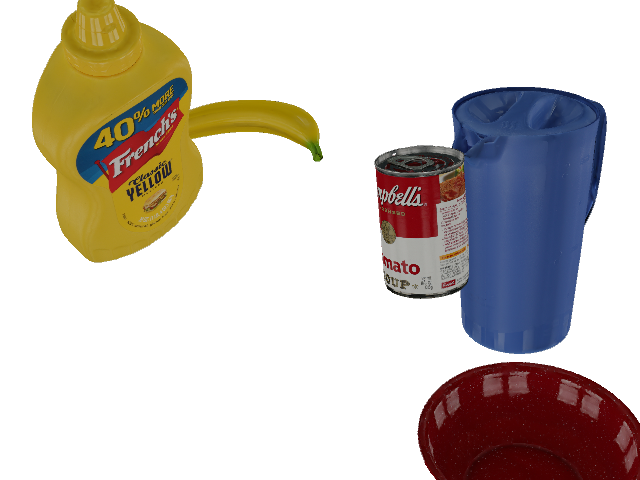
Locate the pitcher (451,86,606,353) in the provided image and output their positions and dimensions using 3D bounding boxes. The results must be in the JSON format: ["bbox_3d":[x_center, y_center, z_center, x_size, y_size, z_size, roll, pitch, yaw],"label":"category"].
[{"bbox_3d":[0.200,-0.021,1.029,0.149,0.243,0.145,1,27,8],"label":"pitcher"}]

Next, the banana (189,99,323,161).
[{"bbox_3d":[-0.082,-0.133,1.211,0.198,0.037,0.069,8,42,18],"label":"banana"}]

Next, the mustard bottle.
[{"bbox_3d":[-0.115,-0.068,0.608,0.096,0.058,0.192,-37,-23,-22],"label":"mustard bottle"}]

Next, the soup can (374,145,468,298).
[{"bbox_3d":[0.079,-0.015,0.819,0.068,0.102,0.068,-5,21,2],"label":"soup can"}]

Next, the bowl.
[{"bbox_3d":[0.150,0.160,0.769,0.162,0.055,0.162,-1,35,0],"label":"bowl"}]
